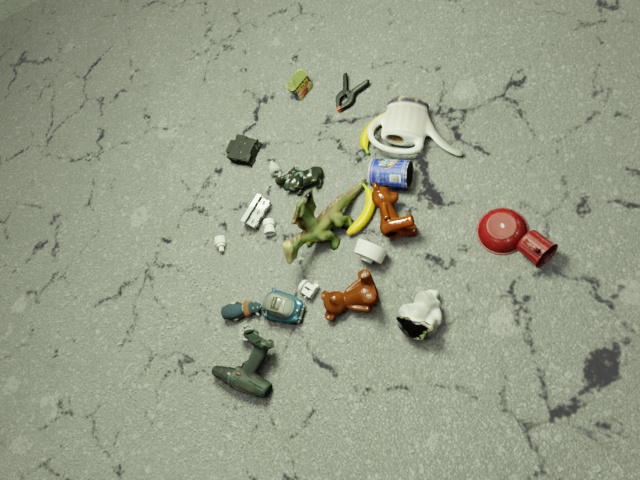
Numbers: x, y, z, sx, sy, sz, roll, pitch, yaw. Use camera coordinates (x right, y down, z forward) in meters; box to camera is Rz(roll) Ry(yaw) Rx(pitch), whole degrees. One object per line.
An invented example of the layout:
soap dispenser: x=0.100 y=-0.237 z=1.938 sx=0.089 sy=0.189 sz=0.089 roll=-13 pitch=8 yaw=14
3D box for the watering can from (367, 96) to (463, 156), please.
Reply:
watering can: x=0.347 y=-0.403 z=1.855 sx=0.348 sy=0.102 sz=0.227 roll=9 pitch=72 yaw=12

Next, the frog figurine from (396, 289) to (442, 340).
frog figurine: x=0.316 y=0.228 z=1.616 sx=0.137 sy=0.120 sz=0.163 roll=-1 pitch=33 yaw=30

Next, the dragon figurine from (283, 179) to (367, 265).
dragon figurine: x=0.005 y=-0.089 z=1.777 sx=0.123 sy=0.239 sz=0.412 roll=28 pitch=83 yaw=33
